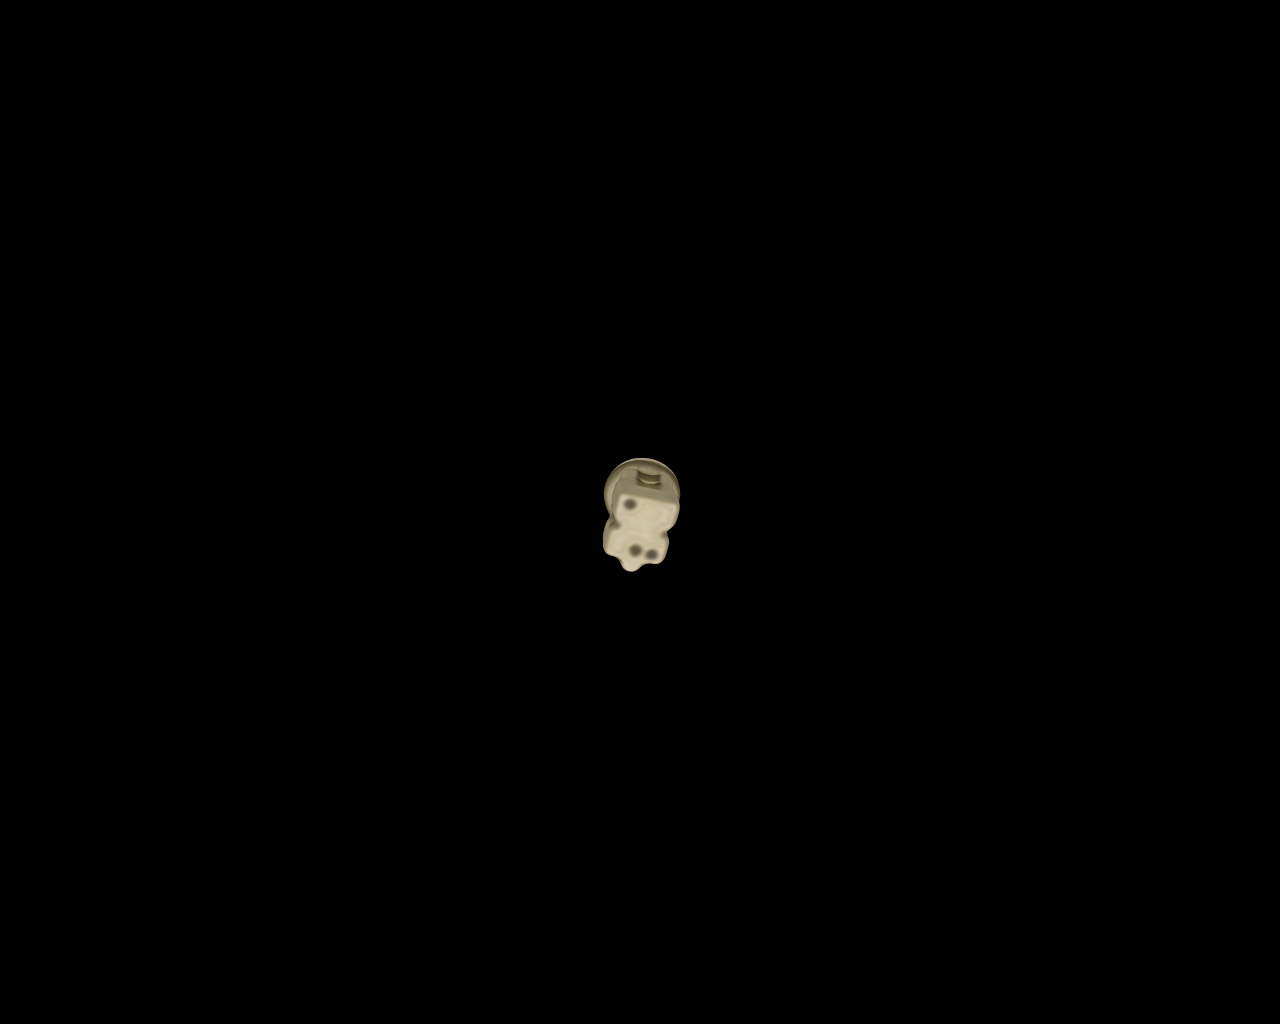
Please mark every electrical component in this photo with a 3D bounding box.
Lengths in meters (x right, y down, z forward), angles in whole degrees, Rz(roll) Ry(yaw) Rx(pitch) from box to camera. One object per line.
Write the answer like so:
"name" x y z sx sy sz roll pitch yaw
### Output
"electrical component" 0.001 -0.003 0.650 0.048 0.066 0.055 13 28 -7
